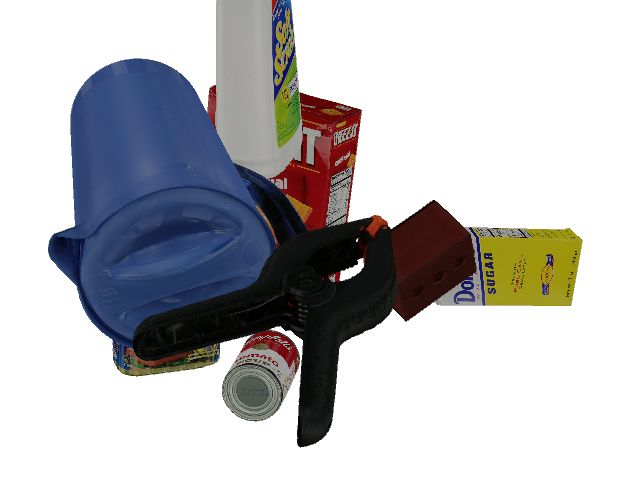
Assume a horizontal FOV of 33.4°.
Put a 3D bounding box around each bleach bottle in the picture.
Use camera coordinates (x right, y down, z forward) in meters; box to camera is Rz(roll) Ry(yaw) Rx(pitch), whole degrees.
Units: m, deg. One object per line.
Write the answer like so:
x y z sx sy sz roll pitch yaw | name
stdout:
-0.059 -0.187 0.936 0.068 0.251 0.102 8 31 16 | bleach bottle

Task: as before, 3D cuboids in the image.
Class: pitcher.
-0.112 -0.038 0.792 0.145 0.149 0.243 -32 37 5 | pitcher

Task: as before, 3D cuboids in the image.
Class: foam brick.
0.081 0.016 0.873 0.078 0.053 0.051 -34 50 -14 | foam brick

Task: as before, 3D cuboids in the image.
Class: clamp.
-0.004 0.043 0.588 0.120 0.039 0.171 36 51 27 | clamp

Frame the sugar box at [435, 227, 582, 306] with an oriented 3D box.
0.226 0.033 1.313 0.176 0.093 0.048 -1 21 -11 | sugar box

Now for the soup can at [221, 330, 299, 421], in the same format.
-0.065 0.148 1.172 0.068 0.068 0.102 0 16 10 | soup can

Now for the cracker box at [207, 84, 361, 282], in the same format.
-0.052 -0.059 1.207 0.164 0.214 0.072 18 27 24 | cracker box

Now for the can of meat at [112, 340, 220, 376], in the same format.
-0.140 0.072 0.975 0.102 0.084 0.057 -4 20 -24 | can of meat
